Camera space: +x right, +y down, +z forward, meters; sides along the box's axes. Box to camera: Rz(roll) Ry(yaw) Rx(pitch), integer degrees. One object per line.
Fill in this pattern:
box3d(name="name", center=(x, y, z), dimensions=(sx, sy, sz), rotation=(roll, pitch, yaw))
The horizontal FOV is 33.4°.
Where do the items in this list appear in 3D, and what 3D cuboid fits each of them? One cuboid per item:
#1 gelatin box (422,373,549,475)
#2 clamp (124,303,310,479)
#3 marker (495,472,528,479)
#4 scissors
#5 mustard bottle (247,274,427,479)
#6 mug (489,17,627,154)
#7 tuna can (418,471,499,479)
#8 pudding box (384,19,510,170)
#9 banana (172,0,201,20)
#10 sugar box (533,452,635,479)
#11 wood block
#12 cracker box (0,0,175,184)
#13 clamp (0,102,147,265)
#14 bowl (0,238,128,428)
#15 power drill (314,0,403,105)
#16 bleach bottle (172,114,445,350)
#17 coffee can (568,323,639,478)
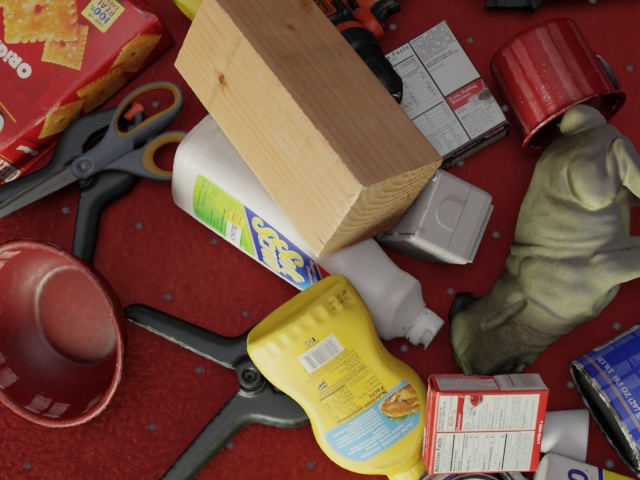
box3d(name="gelatin box", center=(0.124, 0.140, 0.813), dimensions=(0.089, 0.030, 0.073), rotation=(0, 112, -5))
box3d(name="clamp", center=(-0.064, 0.107, 0.892), dimensions=(0.210, 0.036, 0.164), rotation=(-19, 78, 0))
box3d(name="marker", center=(0.132, 0.162, 0.870), dimensions=(0.020, 0.020, 0.121), rotation=(-37, 77, -2))
box3d(name="scissors", center=(-0.183, -0.053, 0.914), dimensions=(0.096, 0.016, 0.201), rotation=(45, 77, -4))
box3d(name="mustard bottle", center=(0.033, 0.127, 0.844), dimensions=(0.096, 0.058, 0.191), rotation=(-35, 104, 4))
box3d(name="mug", center=(0.203, -0.132, 0.891), dimensions=(0.117, 0.093, 0.081), rotation=(-15, 70, -28))
box3d(name="tuna can", center=(0.110, 0.219, 0.835), dimensions=(0.086, 0.034, 0.086), rotation=(-1, 94, -18))
box3d(name="pudding box", center=(0.097, -0.120, 0.918), dimensions=(0.090, 0.039, 0.113), rotation=(-30, 75, 2))
box3d(name="banana", center=(-0.071, -0.151, 0.937), dimensions=(0.069, 0.037, 0.198), rotation=(-32, 83, -24))
box3d(name="sugar box", center=(0.245, 0.235, 0.813), dimensions=(0.176, 0.048, 0.093), rotation=(18, 62, 2))
box3d(name="wood block", center=(-0.013, -0.101, 0.833), dimensions=(0.090, 0.091, 0.206), rotation=(-21, 66, -39))
box3d(name="cracker box", center=(-0.265, -0.175, 0.951), dimensions=(0.213, 0.072, 0.164), rotation=(-40, 77, -2))
box3d(name="clamp", center=(-0.220, -0.056, 0.937), dimensions=(0.120, 0.039, 0.171), rotation=(30, 78, -5))
box3d(name="bowl", center=(-0.217, 0.071, 0.888), dimensions=(0.162, 0.055, 0.162), rotation=(6, 106, 23))
box3d(name="power drill", center=(0.070, -0.206, 0.903), dimensions=(0.187, 0.057, 0.184), rotation=(-33, 55, -3))
box3d(name="bleach bottle", center=(-0.006, 0.001, 0.874), dimensions=(0.251, 0.103, 0.068), rotation=(36, 59, 11))
box3d(name="coffee can", center=(0.279, 0.104, 0.822), dimensions=(0.140, 0.103, 0.103), rotation=(-30, 78, 0))
